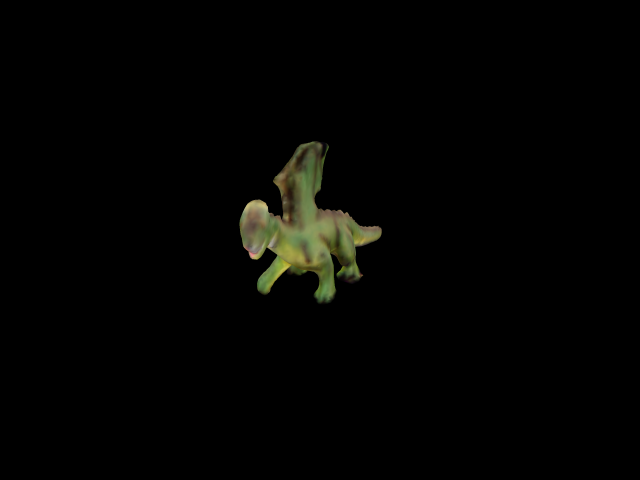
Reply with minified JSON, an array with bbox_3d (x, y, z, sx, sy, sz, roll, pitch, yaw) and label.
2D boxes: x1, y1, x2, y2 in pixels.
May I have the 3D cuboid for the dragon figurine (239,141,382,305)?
[{"bbox_3d":[0.003,-0.043,0.850,0.122,0.238,0.416,13,28,29],"label":"dragon figurine"}]
